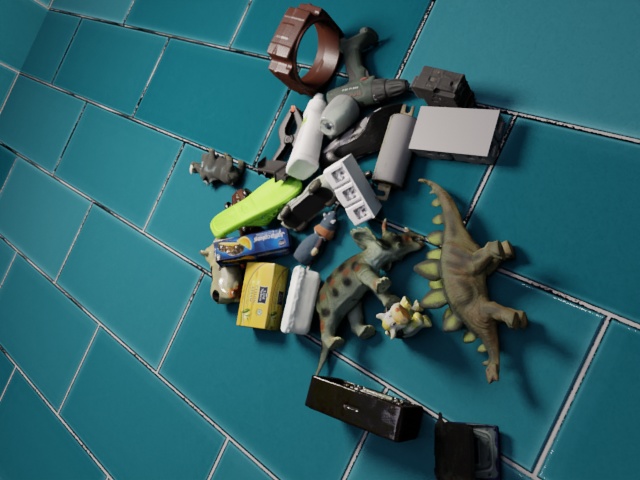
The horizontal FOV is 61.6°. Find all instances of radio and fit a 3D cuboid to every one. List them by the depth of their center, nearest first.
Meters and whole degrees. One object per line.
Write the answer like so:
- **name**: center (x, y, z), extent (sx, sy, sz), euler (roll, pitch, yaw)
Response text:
- **radio**: center (0.095, 0.353, 1.139), extent (0.230, 0.131, 0.073), euler (11, 82, 35)

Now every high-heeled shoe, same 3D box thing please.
- **high-heeled shoe**: center (0.102, -0.264, 1.379), extent (0.249, 0.086, 0.145), euler (-39, 20, -6)

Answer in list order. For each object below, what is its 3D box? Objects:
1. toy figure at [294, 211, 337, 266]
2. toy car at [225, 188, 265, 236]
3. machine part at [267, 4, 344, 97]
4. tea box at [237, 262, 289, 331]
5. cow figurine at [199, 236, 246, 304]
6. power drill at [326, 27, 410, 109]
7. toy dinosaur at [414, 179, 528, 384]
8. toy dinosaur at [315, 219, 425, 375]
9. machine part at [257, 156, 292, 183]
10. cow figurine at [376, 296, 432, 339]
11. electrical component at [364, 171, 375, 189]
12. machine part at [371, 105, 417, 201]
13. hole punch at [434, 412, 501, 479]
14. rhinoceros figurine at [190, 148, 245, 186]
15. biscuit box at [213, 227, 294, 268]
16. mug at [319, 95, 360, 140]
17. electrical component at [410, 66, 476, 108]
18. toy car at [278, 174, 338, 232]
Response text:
- **toy figure**: center (-0.004, -0.005, 1.358), extent (0.064, 0.057, 0.154), euler (43, 95, 27)
- **toy car**: center (-0.214, -0.058, 1.513), extent (0.089, 0.053, 0.202), euler (-33, 62, 24)
- **machine part**: center (-0.032, -0.502, 1.435), extent (0.087, 0.201, 0.201), euler (28, 91, 31)
- **tea box**: center (-0.149, 0.146, 1.398), extent (0.098, 0.068, 0.169), euler (-1, 75, 33)
- **cow figurine**: center (-0.269, 0.082, 1.489), extent (0.127, 0.085, 0.195), euler (-12, 70, 23)
- **power drill**: center (0.123, -0.440, 1.399), extent (0.232, 0.086, 0.207), euler (-13, 77, 32)
- **toy dinosaur**: center (0.299, 0.060, 1.116), extent (0.199, 0.105, 0.471), euler (-19, 62, 31)
- **toy dinosaur**: center (0.068, 0.119, 1.244), extent (0.404, 0.131, 0.192), euler (-48, 44, 17)
- **machine part**: center (-0.118, -0.191, 1.451), extent (0.139, 0.039, 0.084), euler (20, 54, 42)
- **cow figurine**: center (0.165, 0.170, 1.127), extent (0.098, 0.167, 0.068), euler (-37, 65, 17)
- **electrical component**: center (0.092, -0.136, 1.355), extent (0.094, 0.021, 0.063), euler (-21, 65, 27)
- **machine part**: center (0.183, -0.209, 1.284), extent (0.079, 0.079, 0.243), euler (13, 82, 35)
- **hole punch**: center (0.285, 0.409, 1.040), extent (0.116, 0.092, 0.142), euler (-24, 63, 59)
- **rhinoceros figurine**: center (-0.311, -0.213, 1.614), extent (0.191, 0.073, 0.112), euler (18, 97, 34)
- **biscuit box**: center (-0.174, 0.020, 1.411), extent (0.203, 0.062, 0.059), euler (-12, 68, 3)
- **mug**: center (0.038, -0.302, 1.370), extent (0.081, 0.107, 0.109), euler (33, 137, 9)
- **electrical component**: center (0.279, -0.342, 1.239), extent (0.134, 0.114, 0.058), euler (25, 86, 36)
- **toy car**: center (-0.027, -0.091, 1.369), extent (0.202, 0.073, 0.056), euler (-38, 25, 33)
